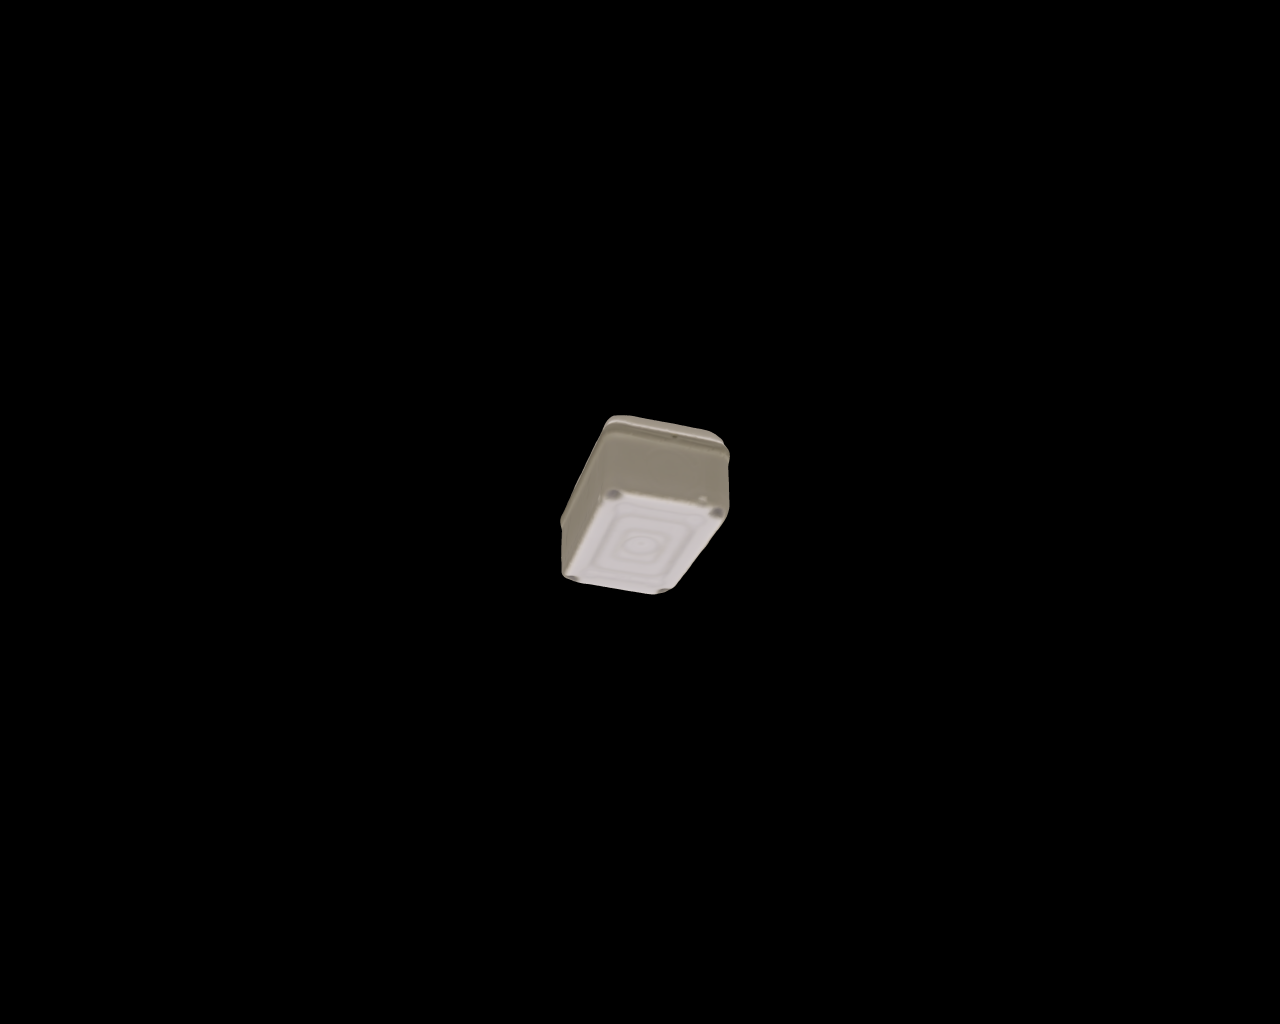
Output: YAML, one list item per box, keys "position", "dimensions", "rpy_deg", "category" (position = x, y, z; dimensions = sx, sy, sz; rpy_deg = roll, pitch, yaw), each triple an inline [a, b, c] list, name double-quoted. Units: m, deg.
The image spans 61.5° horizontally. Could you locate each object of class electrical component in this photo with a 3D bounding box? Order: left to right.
- position: [0.001, -0.003, 0.650]
  dimensions: [0.078, 0.057, 0.113]
  rpy_deg: [10, -34, -15]
  category: "electrical component"
